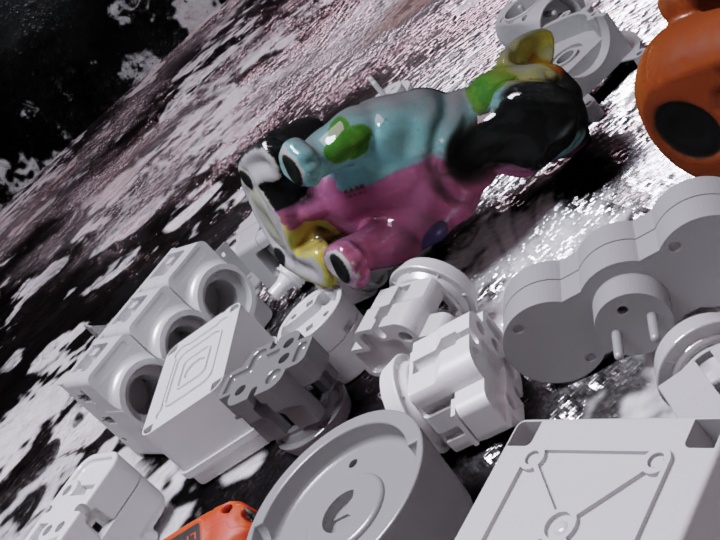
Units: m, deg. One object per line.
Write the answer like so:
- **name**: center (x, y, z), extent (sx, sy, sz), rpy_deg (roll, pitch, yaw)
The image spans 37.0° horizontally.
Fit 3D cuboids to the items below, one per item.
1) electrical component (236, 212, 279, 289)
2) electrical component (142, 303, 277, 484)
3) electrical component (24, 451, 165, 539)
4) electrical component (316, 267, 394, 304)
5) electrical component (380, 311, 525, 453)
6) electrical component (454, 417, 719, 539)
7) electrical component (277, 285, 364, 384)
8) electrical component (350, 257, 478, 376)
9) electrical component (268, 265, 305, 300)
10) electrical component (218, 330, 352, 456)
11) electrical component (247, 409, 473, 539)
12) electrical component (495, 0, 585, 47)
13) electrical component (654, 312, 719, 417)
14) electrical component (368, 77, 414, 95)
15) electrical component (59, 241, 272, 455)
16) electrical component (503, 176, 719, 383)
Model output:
- **electrical component**: center (-0.071, -0.031, 0.948), extent (0.056, 0.050, 0.089), rpy_deg (-30, 25, 27)
- **electrical component**: center (-0.100, 0.087, 0.767), extent (0.078, 0.057, 0.113), rpy_deg (-34, 23, 19)
- **electrical component**: center (-0.179, 0.179, 0.727), extent (0.054, 0.059, 0.095), rpy_deg (-16, 33, 47)
- **electrical component**: center (0.000, 0.000, 0.782), extent (0.062, 0.043, 0.043), rpy_deg (-25, 27, 32)
- **electrical component**: center (0.048, 0.063, 0.567), extent (0.057, 0.058, 0.078), rpy_deg (-29, 25, 22)
- **electrical component**: center (0.090, 0.112, 0.404), extent (0.109, 0.056, 0.108), rpy_deg (-11, 37, 52)
- **electrical component**: center (-0.020, 0.046, 0.724), extent (0.055, 0.047, 0.055), rpy_deg (-35, 23, 17)
- **electrical component**: center (0.037, 0.030, 0.646), extent (0.078, 0.058, 0.057), rpy_deg (-16, 36, 48)
- **electrical component**: center (-0.051, -0.001, 0.882), extent (0.061, 0.035, 0.035), rpy_deg (-49, 23, -9)
- **electrical component**: center (-0.043, 0.081, 0.685), extent (0.078, 0.057, 0.058), rpy_deg (-27, 26, 33)
- **electrical component**: center (0.005, 0.127, 0.513), extent (0.108, 0.060, 0.108), rpy_deg (-35, 23, 17)
- **electrical component**: center (0.165, -0.221, 0.917), extent (0.079, 0.044, 0.077), rpy_deg (-45, 22, -8)
- **electrical component**: center (0.150, 0.049, 0.438), extent (0.066, 0.048, 0.055), rpy_deg (-37, 30, 12)
- **electrical component**: center (0.032, -0.140, 0.947), extent (0.052, 0.073, 0.138), rpy_deg (-39, 22, 7)
- **electrical component**: center (-0.149, 0.061, 0.854), extent (0.062, 0.089, 0.150), rpy_deg (-12, 37, 52)
- **electrical component**: center (0.131, 0.016, 0.520), extent (0.138, 0.052, 0.073), rpy_deg (-31, 25, 25)
